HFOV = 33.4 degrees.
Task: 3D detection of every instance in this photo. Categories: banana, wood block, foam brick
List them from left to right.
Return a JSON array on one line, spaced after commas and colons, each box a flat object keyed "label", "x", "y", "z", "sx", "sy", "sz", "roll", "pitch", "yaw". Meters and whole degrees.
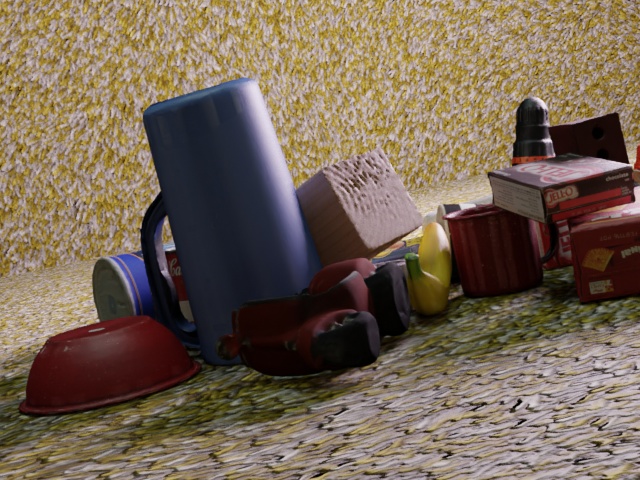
[{"label": "wood block", "x": -0.007, "y": 0.002, "z": 1.071, "sx": 0.090, "sy": 0.090, "sz": 0.207, "roll": -24, "pitch": -8, "yaw": -44}, {"label": "banana", "x": 0.106, "y": 0.031, "z": 1.011, "sx": 0.037, "sy": 0.069, "sz": 0.197, "roll": 3, "pitch": 10, "yaw": 9}, {"label": "foam brick", "x": 0.265, "y": -0.081, "z": 1.043, "sx": 0.053, "sy": 0.078, "sz": 0.051, "roll": -16, "pitch": 4, "yaw": -13}]

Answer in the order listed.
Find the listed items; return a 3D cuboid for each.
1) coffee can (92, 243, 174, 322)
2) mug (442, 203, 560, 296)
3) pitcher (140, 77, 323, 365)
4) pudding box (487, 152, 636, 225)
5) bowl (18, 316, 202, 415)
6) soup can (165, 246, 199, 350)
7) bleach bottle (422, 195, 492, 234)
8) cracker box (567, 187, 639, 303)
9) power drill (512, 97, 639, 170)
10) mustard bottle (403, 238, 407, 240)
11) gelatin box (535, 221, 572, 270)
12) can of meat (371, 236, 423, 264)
[{"label": "coffee can", "x": -0.161, "y": 0.055, "z": 1.154, "sx": 0.140, "sy": 0.103, "sz": 0.103, "roll": -14, "pitch": 5, "yaw": -31}, {"label": "mug", "x": 0.184, "y": 0.005, "z": 1.056, "sx": 0.117, "sy": 0.081, "sz": 0.093, "roll": -13, "pitch": 6, "yaw": -20}, {"label": "pitcher", "x": -0.085, "y": -0.015, "z": 0.970, "sx": 0.149, "sy": 0.243, "sz": 0.145, "roll": -20, "pitch": 9, "yaw": -20}, {"label": "pudding box", "x": 0.216, "y": -0.048, "z": 0.963, "sx": 0.090, "sy": 0.039, "sz": 0.114, "roll": -13, "pitch": 12, "yaw": -14}, {"label": "bowl", "x": -0.188, "y": 0.103, "z": 0.934, "sx": 0.162, "sy": 0.055, "sz": 0.162, "roll": -12, "pitch": 5, "yaw": 1}, {"label": "soup can", "x": -0.114, "y": 0.053, "z": 1.072, "sx": 0.068, "sy": 0.102, "sz": 0.068, "roll": -11, "pitch": 5, "yaw": 1}, {"label": "bleach bottle", "x": 0.230, "y": -0.033, "z": 1.253, "sx": 0.102, "sy": 0.068, "sz": 0.251, "roll": -13, "pitch": -5, "yaw": -31}, {"label": "cracker box", "x": 0.311, "y": -0.007, "z": 0.973, "sx": 0.164, "sy": 0.072, "sz": 0.213, "roll": -11, "pitch": 5, "yaw": 13}, {"label": "power drill", "x": 0.335, "y": -0.088, "z": 1.335, "sx": 0.187, "sy": 0.184, "sz": 0.057, "roll": -1, "pitch": 6, "yaw": 6}, {"label": "mustard bottle", "x": 0.061, "y": 0.016, "z": 1.371, "sx": 0.096, "sy": 0.058, "sz": 0.191, "roll": -11, "pitch": 5, "yaw": 0}, {"label": "gelatin box", "x": 0.261, "y": -0.019, "z": 1.125, "sx": 0.073, "sy": 0.089, "sz": 0.030, "roll": -12, "pitch": 7, "yaw": -8}, {"label": "can of meat", "x": 0.086, "y": 0.031, "z": 1.151, "sx": 0.084, "sy": 0.057, "sz": 0.102, "roll": -13, "pitch": 5, "yaw": 5}]
